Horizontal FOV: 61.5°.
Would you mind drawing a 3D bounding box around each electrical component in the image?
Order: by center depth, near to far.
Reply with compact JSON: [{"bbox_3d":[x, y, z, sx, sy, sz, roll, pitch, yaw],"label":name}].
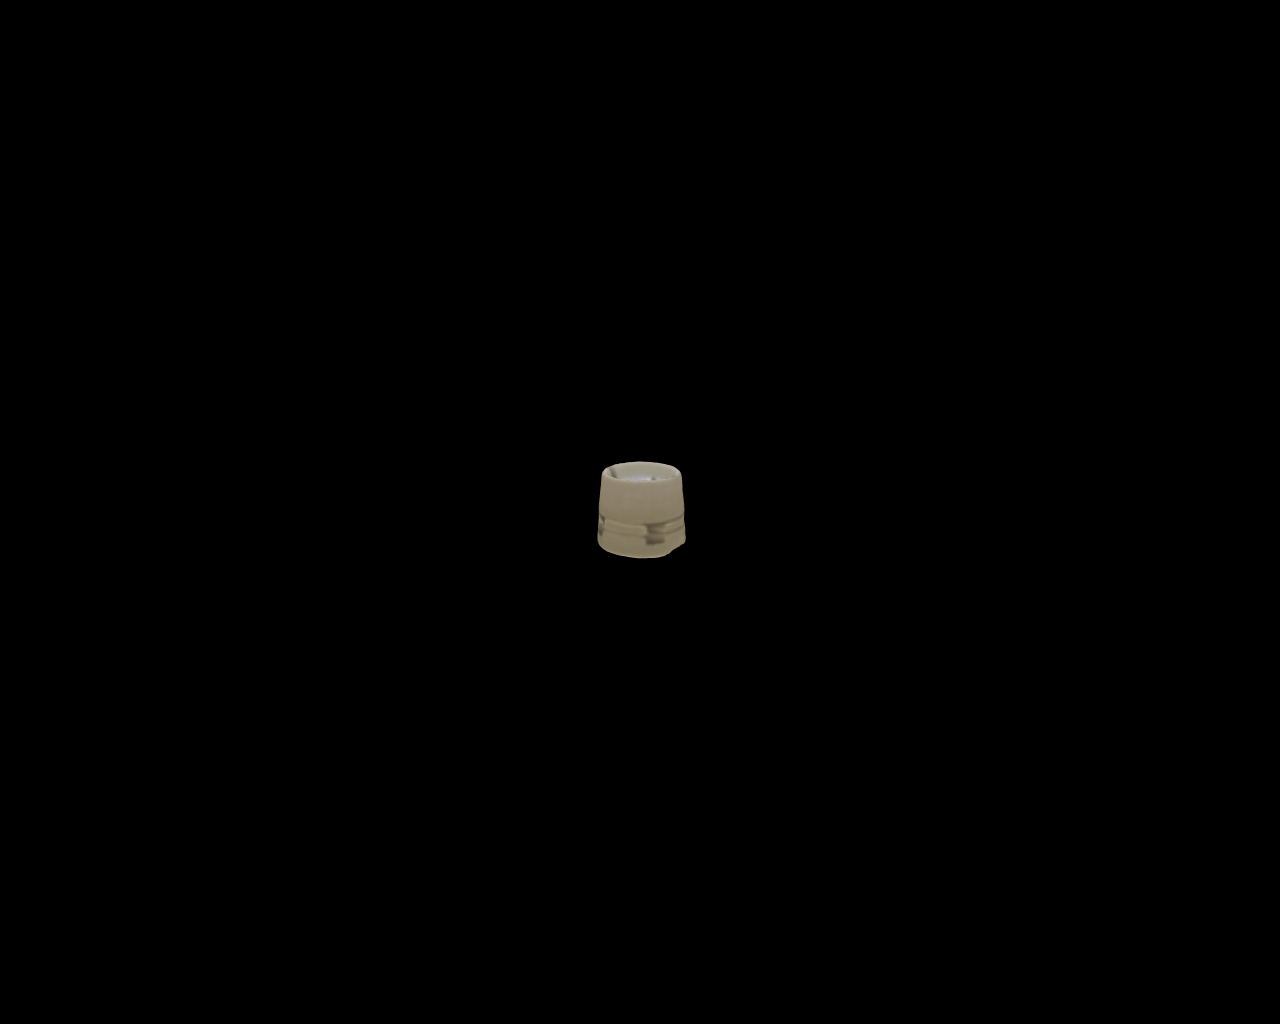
[{"bbox_3d":[0.001,-0.003,0.650,0.055,0.047,0.055,0,17,0],"label":"electrical component"}]
